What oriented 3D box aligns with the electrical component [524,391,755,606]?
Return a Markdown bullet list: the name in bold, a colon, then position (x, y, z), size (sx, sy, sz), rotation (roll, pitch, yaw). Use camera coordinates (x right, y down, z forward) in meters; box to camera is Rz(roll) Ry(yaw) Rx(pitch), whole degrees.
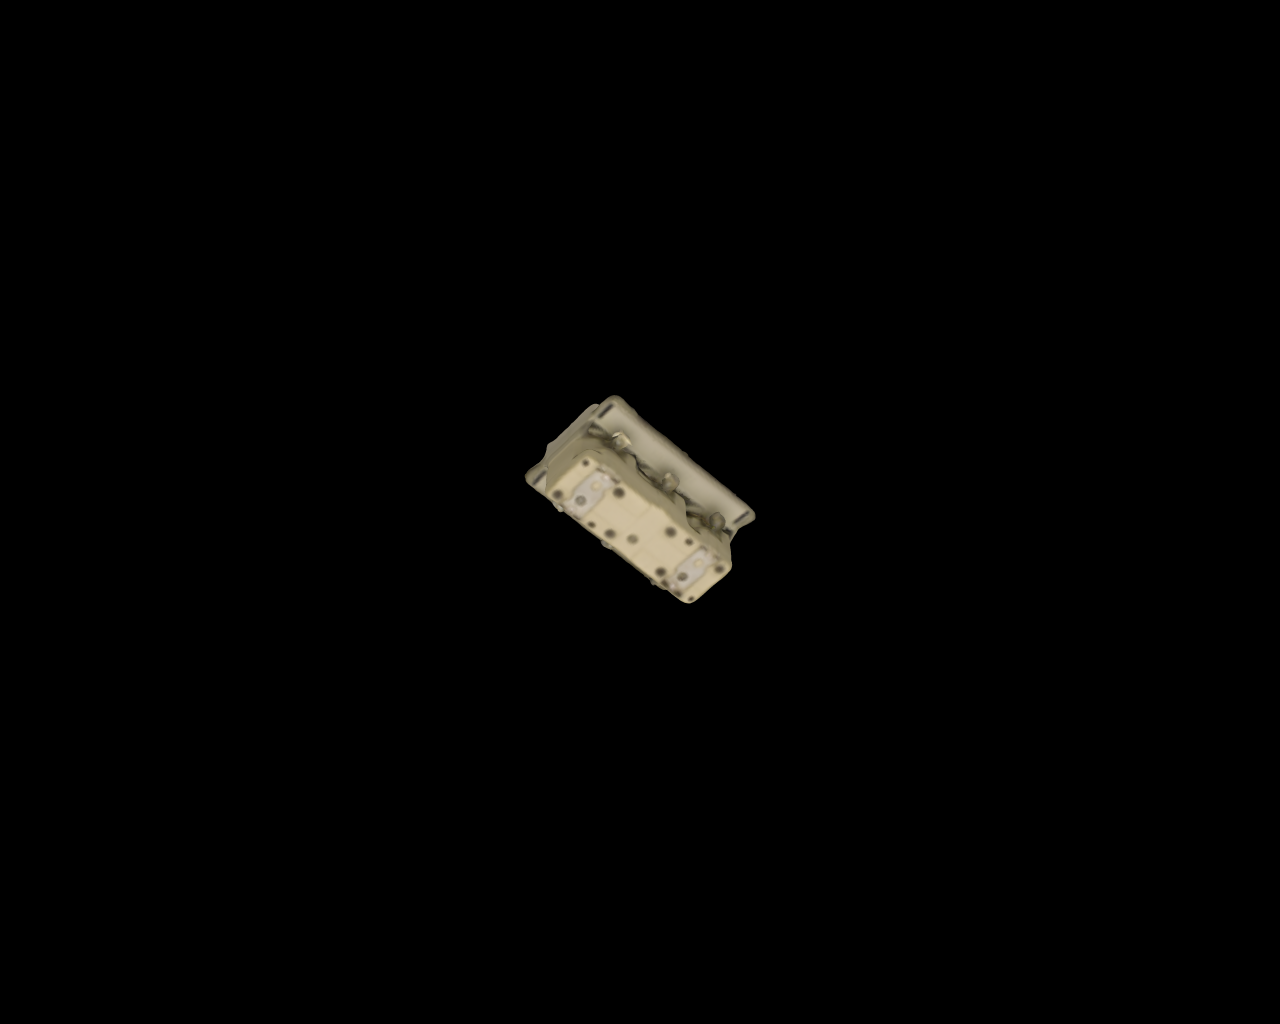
- **electrical component**: position (0.001, -0.003, 0.650), size (0.121, 0.078, 0.063), rotation (39, 24, -22)
